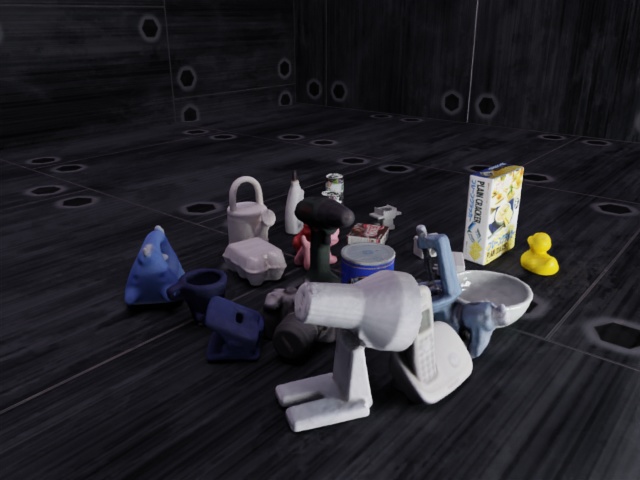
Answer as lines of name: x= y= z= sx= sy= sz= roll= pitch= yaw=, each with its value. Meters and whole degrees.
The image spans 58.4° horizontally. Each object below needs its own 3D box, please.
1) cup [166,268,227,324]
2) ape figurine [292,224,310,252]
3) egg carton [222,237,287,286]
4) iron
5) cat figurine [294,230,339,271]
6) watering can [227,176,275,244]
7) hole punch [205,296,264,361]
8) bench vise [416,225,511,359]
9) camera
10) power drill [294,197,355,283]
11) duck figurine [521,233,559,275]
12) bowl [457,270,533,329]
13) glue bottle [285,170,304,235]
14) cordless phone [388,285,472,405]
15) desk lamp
cup: x=-0.233 y=0.116 z=1.098 sx=0.118 sy=0.095 sz=0.091 roll=-15 pitch=26 yaw=-33
ape figurine: x=-0.027 y=-0.009 z=1.420 sx=0.077 sy=0.092 sz=0.076 roll=7 pitch=23 yaw=18
egg carton: x=-0.148 y=0.047 z=1.309 sx=0.107 sy=0.069 sz=0.149 roll=-16 pitch=26 yaw=-35
iron: x=-0.350 y=0.040 z=1.227 sx=0.119 sy=0.141 sz=0.258 roll=-3 pitch=22 yaw=-7
cat figurine: x=-0.001 y=-0.001 z=1.365 sx=0.128 sy=0.118 sz=0.067 roll=-20 pitch=29 yaw=-40
watering can: x=-0.173 y=-0.061 z=1.412 sx=0.172 sy=0.194 sz=0.101 roll=10 pitch=24 yaw=25
hole punch: x=-0.150 y=0.152 z=1.012 sx=0.101 sy=0.091 sz=0.108 roll=-1 pitch=22 yaw=-3
bench vise: x=0.229 y=0.084 z=1.007 sx=0.207 sy=0.220 sz=0.121 roll=5 pitch=22 yaw=13
camera: x=-0.045 y=0.142 z=1.023 sx=0.142 sy=0.101 sz=0.137 roll=8 pitch=23 yaw=19
power drill: x=0.011 y=0.004 z=1.226 sx=0.076 sy=0.208 sz=0.228 roll=-10 pitch=24 yaw=-24
duck figurine: x=0.514 y=0.027 z=1.334 sx=0.077 sy=0.086 sz=0.104 roll=-5 pitch=22 yaw=-11
bowl: x=0.319 y=0.124 z=1.104 sx=0.167 sy=0.075 sz=0.167 roll=0 pitch=21 yaw=0
glue bottle: x=-0.066 y=-0.106 z=1.556 sx=0.037 sy=0.173 sz=0.078 roll=9 pitch=23 yaw=23
cordless phone: x=0.176 y=0.148 z=0.892 sx=0.093 sy=0.185 sz=0.148 roll=18 pitch=28 yaw=39
desk lamp: x=0.041 y=0.152 z=0.844 sx=0.204 sy=0.214 sz=0.117 roll=-8 pitch=23 yaw=-20
